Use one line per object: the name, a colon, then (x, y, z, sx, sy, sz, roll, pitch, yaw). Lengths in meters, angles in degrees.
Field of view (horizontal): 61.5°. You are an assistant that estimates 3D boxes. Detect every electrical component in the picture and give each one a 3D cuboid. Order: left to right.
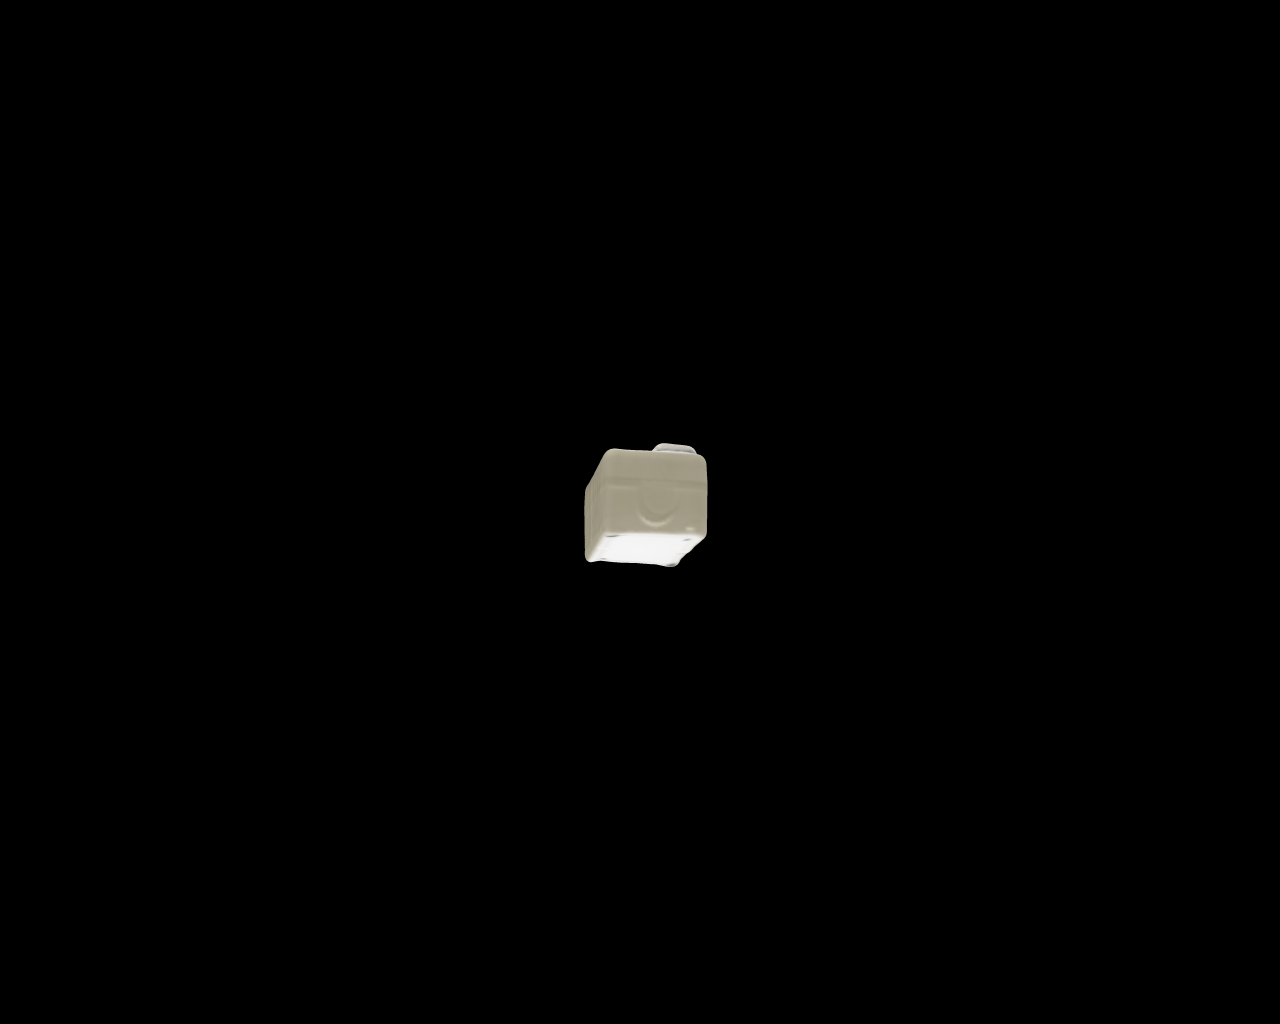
electrical component: (0.001, -0.003, 0.650, 0.062, 0.061, 0.096, 3, -16, -11)
